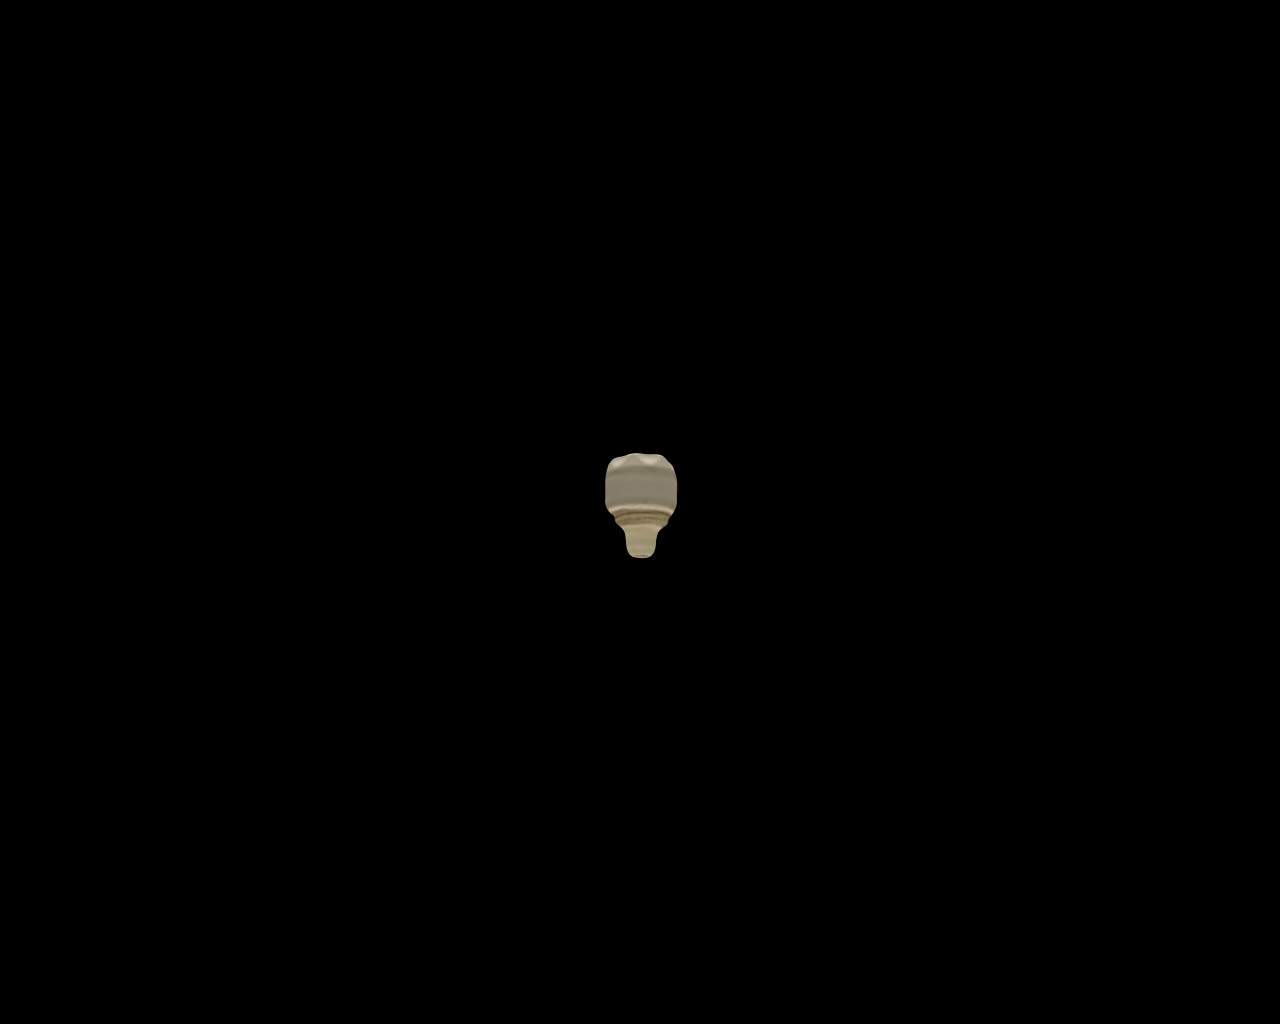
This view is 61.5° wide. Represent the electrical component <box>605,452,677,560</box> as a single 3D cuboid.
[{"bbox_3d":[0.001,-0.003,0.650,0.043,0.062,0.043,0,-13,0],"label":"electrical component"}]
